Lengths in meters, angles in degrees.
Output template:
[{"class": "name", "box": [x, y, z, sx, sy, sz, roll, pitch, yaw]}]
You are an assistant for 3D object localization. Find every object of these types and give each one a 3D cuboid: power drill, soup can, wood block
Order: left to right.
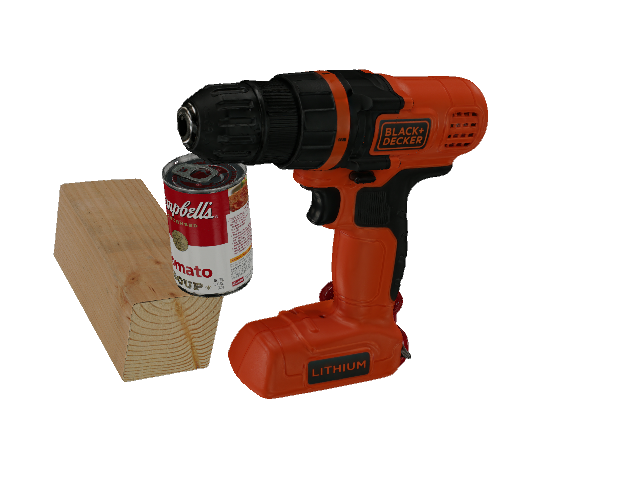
[{"class": "wood block", "box": [-0.182, 0.031, 1.037, 0.090, 0.091, 0.206, -6, 36, -31]}, {"class": "soup can", "box": [-0.091, -0.013, 0.874, 0.068, 0.102, 0.068, -1, 31, 0]}, {"class": "power drill", "box": [-0.001, -0.004, 0.595, 0.184, 0.188, 0.057, -5, 32, -30]}]

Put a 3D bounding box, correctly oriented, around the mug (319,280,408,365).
[{"class": "mug", "box": [0.052, 0.102, 1.194, 0.117, 0.081, 0.093, 27, 38, 36]}]
